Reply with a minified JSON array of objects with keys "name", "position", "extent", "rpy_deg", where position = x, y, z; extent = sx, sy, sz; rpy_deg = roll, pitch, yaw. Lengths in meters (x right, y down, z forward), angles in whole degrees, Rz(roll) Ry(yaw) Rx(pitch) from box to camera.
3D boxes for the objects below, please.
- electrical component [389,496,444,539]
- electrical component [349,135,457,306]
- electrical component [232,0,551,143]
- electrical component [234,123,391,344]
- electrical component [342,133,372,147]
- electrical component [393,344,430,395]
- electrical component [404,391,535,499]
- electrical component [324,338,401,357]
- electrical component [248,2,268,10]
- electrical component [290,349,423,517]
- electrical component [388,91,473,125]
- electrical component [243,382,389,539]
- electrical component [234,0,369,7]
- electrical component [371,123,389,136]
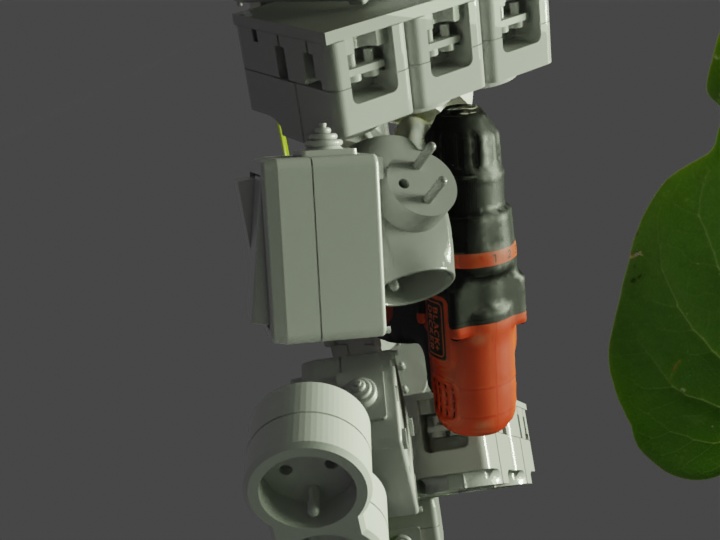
[{"name":"electrical component","position":[0.033,0.199,0.858],"extent":[0.096,0.062,0.061],"rpy_deg":[-35,116,-85]},{"name":"electrical component","position":[0.023,-0.033,0.532],"extent":[0.079,0.043,0.077],"rpy_deg":[127,-48,-56]},{"name":"electrical component","position":[0.021,-0.122,0.588],"extent":[0.089,0.150,0.061],"rpy_deg":[26,-49,49]},{"name":"electrical component","position":[-0.024,-0.018,0.492],"extent":[0.062,0.061,0.096],"rpy_deg":[-147,-127,-77]},{"name":"electrical component","position":[-0.007,-0.043,0.852],"extent":[0.073,0.052,0.138],"rpy_deg":[-92,173,-54]},{"name":"electrical component","position":[0.038,0.091,0.883],"extent":[0.073,0.052,0.138],"rpy_deg":[65,18,-76]},{"name":"electrical component","position":[0.054,0.125,0.745],"extent":[0.186,0.105,0.060],"rpy_deg":[32,49,-69]},{"name":"electrical component","position":[0.000,0.000,0.781],"extent":[0.063,0.079,0.121],"rpy_deg":[-37,122,-60]},{"name":"electrical component","position":[-0.028,-0.191,0.658],"extent":[0.047,0.083,0.075],"rpy_deg":[77,7,-52]},{"name":"electrical component","position":[-0.003,0.090,0.591],"extent":[0.096,0.061,0.061],"rpy_deg":[77,7,-49]},{"name":"electrical component","position":[0.016,-0.162,0.795],"extent":[0.150,0.089,0.061],"rpy_deg":[27,66,-58]},{"name":"electrical component","position":[-0.014,0.104,0.479],"extent":[0.073,0.052,0.138],"rpy_deg":[-92,172,-57]},{"name":"electrical component","position":[-0.031,-0.179,0.565],"extent":[0.061,0.096,0.061],"rpy_deg":[-53,140,-44]},{"name":"electrical component","position":[0.003,-0.081,1.013],"extent":[0.105,0.060,0.186],"rpy_deg":[-88,169,-68]}]
